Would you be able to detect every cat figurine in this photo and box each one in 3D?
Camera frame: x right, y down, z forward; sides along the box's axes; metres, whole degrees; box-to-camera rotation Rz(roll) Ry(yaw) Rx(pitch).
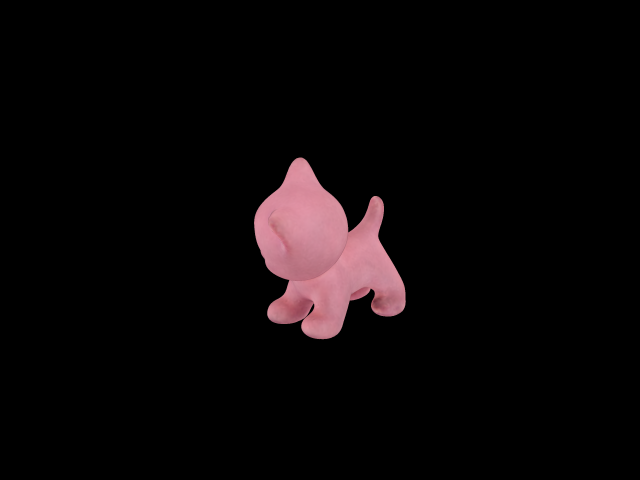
[{"bbox_3d":[0.004,0.001,0.400,0.128,0.118,0.067,-14,20,-42],"label":"cat figurine"}]
